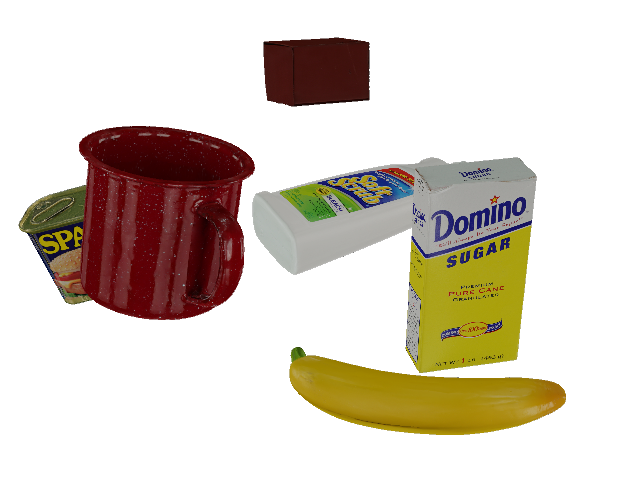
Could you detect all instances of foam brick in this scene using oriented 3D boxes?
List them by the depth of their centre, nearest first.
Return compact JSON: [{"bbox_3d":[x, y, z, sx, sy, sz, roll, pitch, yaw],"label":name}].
[{"bbox_3d":[-0.003,-0.145,0.915,0.078,0.051,0.053,-9,18,-28],"label":"foam brick"}]

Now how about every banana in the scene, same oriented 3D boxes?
[{"bbox_3d":[0.057,0.098,0.703,0.198,0.037,0.069,8,33,22],"label":"banana"}]

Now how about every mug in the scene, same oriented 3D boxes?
[{"bbox_3d":[-0.079,-0.005,0.571,0.093,0.081,0.117,-11,29,-42],"label":"mug"}]

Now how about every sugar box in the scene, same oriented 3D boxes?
[{"bbox_3d":[0.123,0.022,0.888,0.093,0.176,0.048,-7,31,-12],"label":"sugar box"}]

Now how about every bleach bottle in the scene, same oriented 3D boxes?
[{"bbox_3d":[0.057,-0.044,1.190,0.250,0.068,0.103,-20,43,-24],"label":"bleach bottle"}]

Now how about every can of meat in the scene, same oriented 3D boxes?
[{"bbox_3d":[-0.193,0.001,0.918,0.102,0.084,0.057,-14,31,13],"label":"can of meat"}]
